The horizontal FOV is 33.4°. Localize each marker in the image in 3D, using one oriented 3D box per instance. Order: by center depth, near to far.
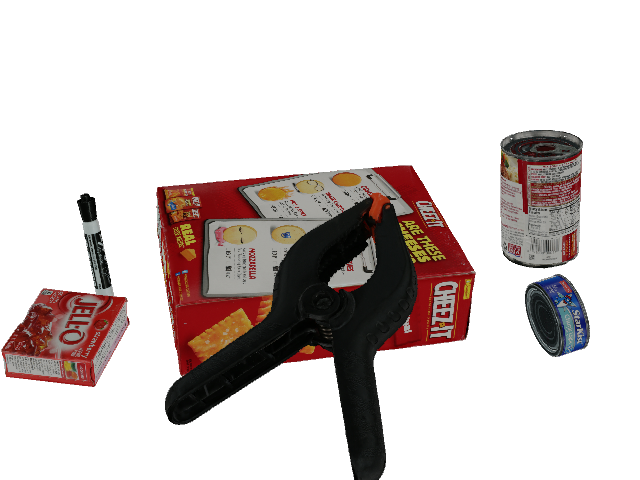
[{"bbox_3d":[-0.242,0.008,1.147,0.020,0.121,0.020,-6,21,2],"label":"marker"}]

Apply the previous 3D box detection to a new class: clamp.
[{"bbox_3d":[0.010,0.050,0.566,0.120,0.171,0.039,26,-26,20],"label":"clamp"}]

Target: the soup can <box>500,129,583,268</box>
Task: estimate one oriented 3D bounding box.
[{"bbox_3d":[0.189,-0.035,0.913,0.068,0.102,0.068,-4,24,2],"label":"soup can"}]

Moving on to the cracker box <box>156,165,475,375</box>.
[{"bbox_3d":[-0.011,0.018,0.813,0.213,0.072,0.164,-5,34,-11],"label":"cracker box"}]

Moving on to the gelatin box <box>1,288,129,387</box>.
[{"bbox_3d":[-0.200,0.075,0.847,0.073,0.030,0.089,6,32,8],"label":"gelatin box"}]

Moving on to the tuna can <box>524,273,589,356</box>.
[{"bbox_3d":[0.255,0.082,1.157,0.033,0.086,0.086,-17,3,-11],"label":"tuna can"}]
